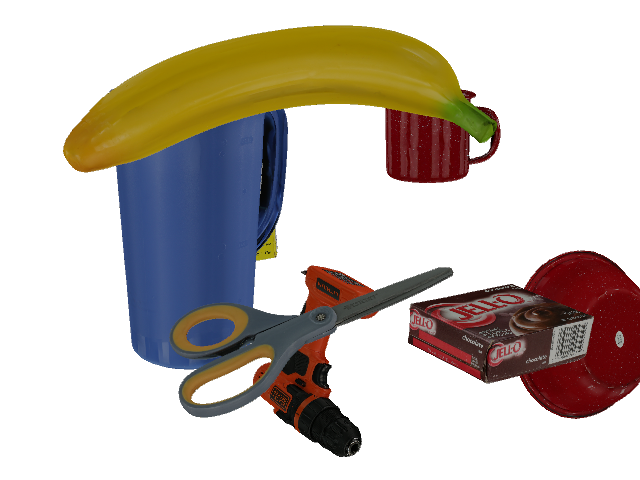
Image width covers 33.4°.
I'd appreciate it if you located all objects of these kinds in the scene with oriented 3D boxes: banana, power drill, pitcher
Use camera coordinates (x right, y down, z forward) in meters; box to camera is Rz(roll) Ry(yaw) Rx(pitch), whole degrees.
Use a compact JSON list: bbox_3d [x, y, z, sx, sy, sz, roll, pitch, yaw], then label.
[{"bbox_3d":[-0.020,-0.070,0.494,0.197,0.037,0.069,-7,44,-10],"label":"banana"},{"bbox_3d":[0.007,0.136,1.241,0.057,0.188,0.185,15,11,-44],"label":"power drill"},{"bbox_3d":[-0.106,-0.018,0.943,0.149,0.243,0.145,1,16,0],"label":"pitcher"}]

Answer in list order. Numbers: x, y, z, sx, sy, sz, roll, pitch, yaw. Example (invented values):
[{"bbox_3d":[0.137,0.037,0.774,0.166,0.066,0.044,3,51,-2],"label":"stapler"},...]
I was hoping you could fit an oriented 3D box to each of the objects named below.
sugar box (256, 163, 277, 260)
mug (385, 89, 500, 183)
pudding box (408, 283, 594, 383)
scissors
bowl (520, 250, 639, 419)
[{"bbox_3d":[-0.083,-0.073,1.285,0.048,0.176,0.093,-9,25,-5],"label":"sugar box"},{"bbox_3d":[0.117,-0.103,1.041,0.117,0.081,0.093,2,15,10],"label":"mug"},{"bbox_3d":[0.137,0.069,0.820,0.113,0.039,0.090,-6,19,-35],"label":"pudding box"},{"bbox_3d":[-0.016,0.048,0.725,0.201,0.016,0.096,-33,49,-19],"label":"scissors"},{"bbox_3d":[0.260,0.090,1.000,0.161,0.162,0.055,0,0,-27],"label":"bowl"}]
